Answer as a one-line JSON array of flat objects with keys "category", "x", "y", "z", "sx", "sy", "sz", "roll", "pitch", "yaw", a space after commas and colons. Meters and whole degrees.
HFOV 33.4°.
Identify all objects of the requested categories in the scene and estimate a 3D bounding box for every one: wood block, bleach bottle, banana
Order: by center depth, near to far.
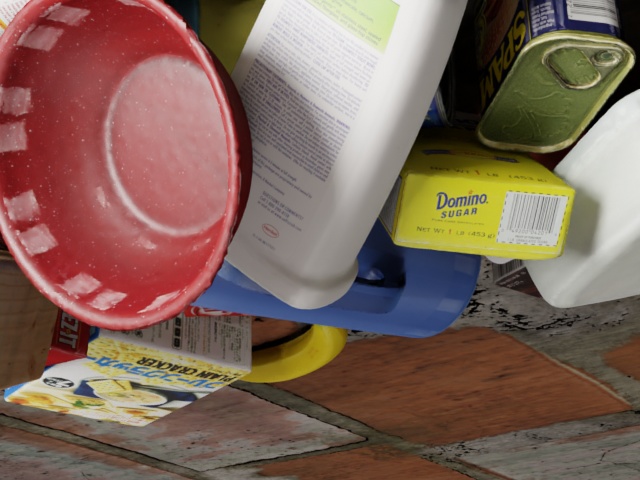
[{"category": "bleach bottle", "x": 0.022, "y": -0.094, "z": 0.498, "sx": 0.068, "sy": 0.103, "sz": 0.251, "roll": -27, "pitch": 150, "yaw": -59}, {"category": "wood block", "x": -0.244, "y": 0.047, "z": 0.696, "sx": 0.091, "sy": 0.090, "sz": 0.206, "roll": 12, "pitch": 178, "yaw": 3}, {"category": "banana", "x": -0.025, "y": 0.106, "z": 1.051, "sx": 0.069, "sy": 0.037, "sz": 0.198, "roll": 30, "pitch": 144, "yaw": -15}]

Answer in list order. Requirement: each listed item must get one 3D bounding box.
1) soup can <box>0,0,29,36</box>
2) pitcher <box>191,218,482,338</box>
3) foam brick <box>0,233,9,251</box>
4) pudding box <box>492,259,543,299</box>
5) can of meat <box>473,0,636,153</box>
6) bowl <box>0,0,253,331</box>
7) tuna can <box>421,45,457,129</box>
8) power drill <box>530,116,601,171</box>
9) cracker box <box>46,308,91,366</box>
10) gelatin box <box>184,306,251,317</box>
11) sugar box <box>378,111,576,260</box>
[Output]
[{"category": "soup can", "x": -0.135, "y": -0.136, "z": 0.521, "sx": 0.102, "sy": 0.068, "sz": 0.068, "roll": -10, "pitch": 152, "yaw": 21}, {"category": "pitcher", "x": -0.005, "y": 0.001, "z": 0.719, "sx": 0.242, "sy": 0.149, "sz": 0.145, "roll": 15, "pitch": 150, "yaw": -34}, {"category": "foam brick", "x": -0.192, "y": -0.038, "z": 0.708, "sx": 0.053, "sy": 0.078, "sz": 0.051, "roll": -7, "pitch": 155, "yaw": 16}, {"category": "pudding box", "x": 0.206, "y": 0.010, "z": 0.846, "sx": 0.089, "sy": 0.039, "sz": 0.114, "roll": 18, "pitch": 149, "yaw": -31}, {"category": "can of meat", "x": 0.117, "y": -0.108, "z": 0.558, "sx": 0.057, "sy": 0.084, "sz": 0.102, "roll": 5, "pitch": 154, "yaw": -9}, {"category": "bowl", "x": -0.087, "y": -0.041, "z": 0.503, "sx": 0.162, "sy": 0.162, "sz": 0.055, "roll": -20, "pitch": 179, "yaw": 35}, {"category": "tuna can", "x": 0.050, "y": -0.101, "z": 0.569, "sx": 0.034, "sy": 0.086, "sz": 0.086, "roll": -5, "pitch": 153, "yaw": 15}, {"category": "power drill", "x": 0.253, "y": -0.046, "z": 0.692, "sx": 0.188, "sy": 0.057, "sz": 0.184, "roll": -24, "pitch": 136, "yaw": 38}, {"category": "cracker box", "x": -0.322, "y": 0.051, "z": 0.889, "sx": 0.164, "sy": 0.072, "sz": 0.213, "roll": -15, "pitch": 152, "yaw": 41}, {"category": "gelatin box", "x": -0.087, "y": 0.038, "z": 0.915, "sx": 0.073, "sy": 0.030, "sz": 0.089, "roll": -1, "pitch": 153, "yaw": 3}, {"category": "sugar box", "x": 0.071, "y": -0.041, "z": 0.619, "sx": 0.093, "sy": 0.176, "sz": 0.048, "roll": 6, "pitch": 111, "yaw": -11}]
